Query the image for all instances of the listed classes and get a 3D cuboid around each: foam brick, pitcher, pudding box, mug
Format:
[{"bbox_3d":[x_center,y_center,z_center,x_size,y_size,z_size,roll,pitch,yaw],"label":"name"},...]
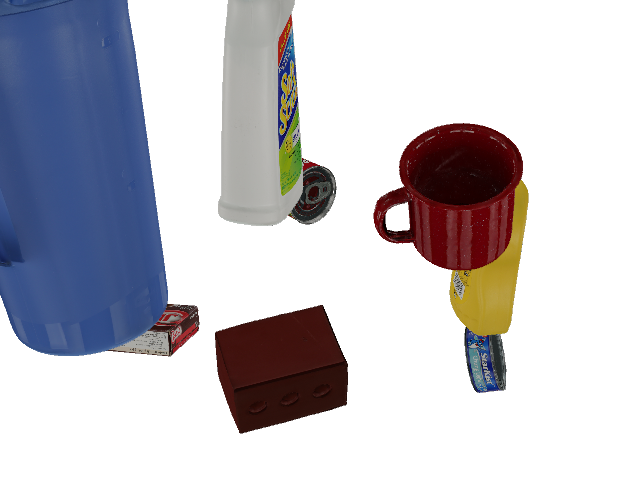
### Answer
[{"bbox_3d":[-0.027,0.085,0.709,0.078,0.051,0.053,-14,-39,-11],"label":"foam brick"},{"bbox_3d":[-0.176,-0.046,0.673,0.149,0.243,0.145,-10,28,-7],"label":"pitcher"},{"bbox_3d":[-0.216,0.106,1.300,0.114,0.039,0.090,1,15,16],"label":"pudding box"},{"bbox_3d":[0.098,-0.027,0.831,0.117,0.093,0.081,-18,-41,-7],"label":"mug"}]

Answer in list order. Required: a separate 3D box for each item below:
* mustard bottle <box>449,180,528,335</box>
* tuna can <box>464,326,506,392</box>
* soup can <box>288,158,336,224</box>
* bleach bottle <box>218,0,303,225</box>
[{"bbox_3d":[0.165,-0.008,1.039,0.058,0.192,0.096,-4,35,-7],"label":"mustard bottle"},{"bbox_3d":[0.199,0.140,1.290,0.034,0.086,0.086,-9,-3,17],"label":"tuna can"},{"bbox_3d":[-0.040,-0.066,1.216,0.068,0.068,0.102,0,19,-43],"label":"soup can"},{"bbox_3d":[-0.055,-0.146,0.960,0.068,0.251,0.102,7,29,15],"label":"bleach bottle"}]
